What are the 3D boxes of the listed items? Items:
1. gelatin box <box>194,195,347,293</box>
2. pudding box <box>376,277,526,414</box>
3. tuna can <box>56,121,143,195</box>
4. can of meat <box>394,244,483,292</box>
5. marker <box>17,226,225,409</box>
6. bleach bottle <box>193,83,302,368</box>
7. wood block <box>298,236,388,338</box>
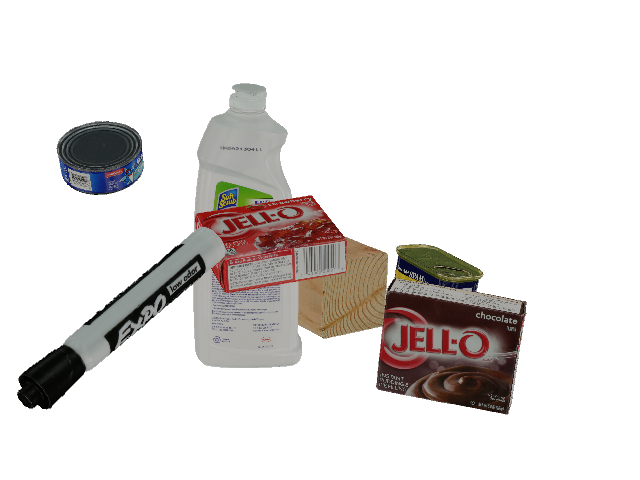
[{"bbox_3d":[-0.035,0.001,0.733,0.089,0.030,0.073,-9,29,-17],"label":"gelatin box"},{"bbox_3d":[0.106,0.085,0.870,0.113,0.090,0.039,9,22,11],"label":"pudding box"},{"bbox_3d":[-0.225,-0.085,1.094,0.086,0.034,0.086,1,41,-1],"label":"tuna can"},{"bbox_3d":[0.120,0.060,1.139,0.057,0.084,0.102,-3,20,-34],"label":"can of meat"},{"bbox_3d":[-0.087,0.033,0.476,0.020,0.020,0.120,0,33,44],"label":"marker"},{"bbox_3d":[-0.060,-0.012,0.943,0.102,0.251,0.068,0,22,-11],"label":"bleach bottle"},{"bbox_3d":[-0.020,0.037,1.270,0.090,0.090,0.206,-9,19,-35],"label":"wood block"}]
